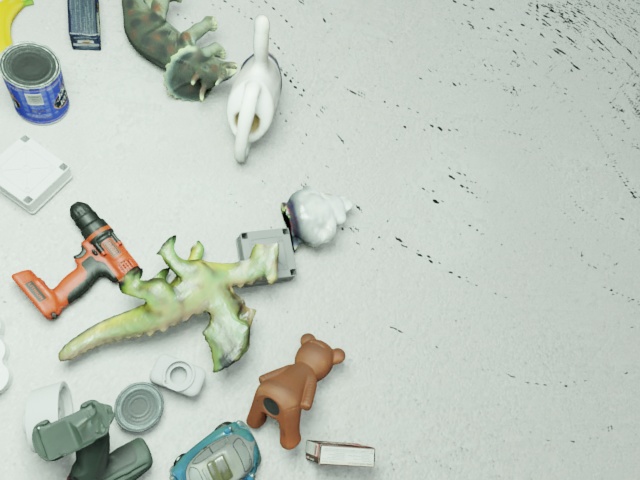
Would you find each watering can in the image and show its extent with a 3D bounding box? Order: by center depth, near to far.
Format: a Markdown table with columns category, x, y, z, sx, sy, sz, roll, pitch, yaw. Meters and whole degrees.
| category | x | y | z | sx | sy | sz | roll | pitch | yaw |
| --- | --- | --- | --- | --- | --- | --- | --- | --- | --- |
| watering can | -0.131 | -0.328 | 1.077 | 0.104 | 0.339 | 0.230 | 14 | 41 | -7 |

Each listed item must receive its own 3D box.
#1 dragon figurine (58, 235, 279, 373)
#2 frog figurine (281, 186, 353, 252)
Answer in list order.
| category | x | y | z | sx | sy | sz | roll | pitch | yaw |
| --- | --- | --- | --- | --- | --- | --- | --- | --- | --- |
| dragon figurine | -0.236 | 0.135 | 0.946 | 0.244 | 0.120 | 0.415 | 40 | 69 | 11 |
| frog figurine | 0.003 | -0.057 | 1.125 | 0.160 | 0.120 | 0.140 | -16 | 59 | -12 |
